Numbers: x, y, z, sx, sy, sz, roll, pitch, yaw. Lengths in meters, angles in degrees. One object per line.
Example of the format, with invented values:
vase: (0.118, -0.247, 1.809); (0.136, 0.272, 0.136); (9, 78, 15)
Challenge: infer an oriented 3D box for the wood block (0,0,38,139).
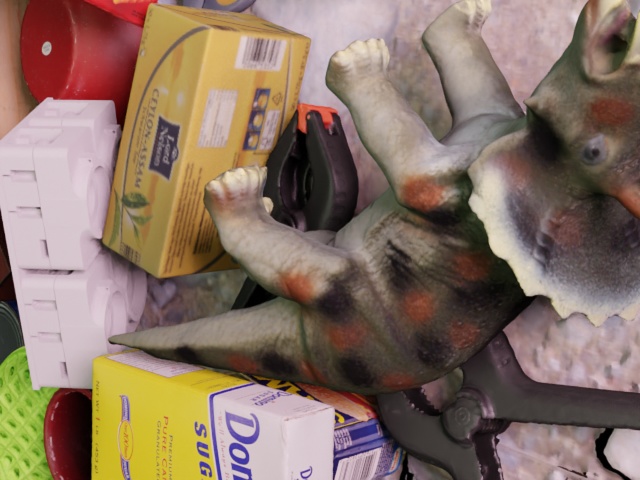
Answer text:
wood block: (-0.309, -0.151, 0.932); (0.091, 0.090, 0.206); (-5, 90, 42)

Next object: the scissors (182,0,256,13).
scissors: (-0.083, -0.144, 0.771); (0.096, 0.016, 0.202); (24, 110, 39)

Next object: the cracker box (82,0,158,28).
cracker box: (-0.133, -0.270, 0.725); (0.164, 0.072, 0.214); (35, 100, 45)

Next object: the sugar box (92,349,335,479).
sugar box: (-0.070, 0.129, 0.647); (0.177, 0.048, 0.093); (9, 101, 44)

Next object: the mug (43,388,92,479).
mug: (-0.146, 0.159, 0.812); (0.093, 0.081, 0.117); (-46, 63, 35)

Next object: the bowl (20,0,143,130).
bowl: (-0.189, -0.151, 0.834); (0.162, 0.055, 0.162); (6, 98, 49)

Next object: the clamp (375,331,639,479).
clamp: (0.099, 0.096, 0.602); (0.165, 0.036, 0.210); (-52, 52, 19)

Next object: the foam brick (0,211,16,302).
foam brick: (-0.272, 0.007, 0.935); (0.051, 0.052, 0.078); (-42, 65, 38)

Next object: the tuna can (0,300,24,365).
tuna can: (-0.275, 0.094, 0.960); (0.086, 0.033, 0.086); (5, 97, 43)

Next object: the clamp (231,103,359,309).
clamp: (-0.005, 0.001, 0.695); (0.120, 0.039, 0.171); (23, 109, 38)

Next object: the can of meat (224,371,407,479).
can of meat: (-0.005, 0.118, 0.675); (0.102, 0.083, 0.057); (28, 112, 38)
